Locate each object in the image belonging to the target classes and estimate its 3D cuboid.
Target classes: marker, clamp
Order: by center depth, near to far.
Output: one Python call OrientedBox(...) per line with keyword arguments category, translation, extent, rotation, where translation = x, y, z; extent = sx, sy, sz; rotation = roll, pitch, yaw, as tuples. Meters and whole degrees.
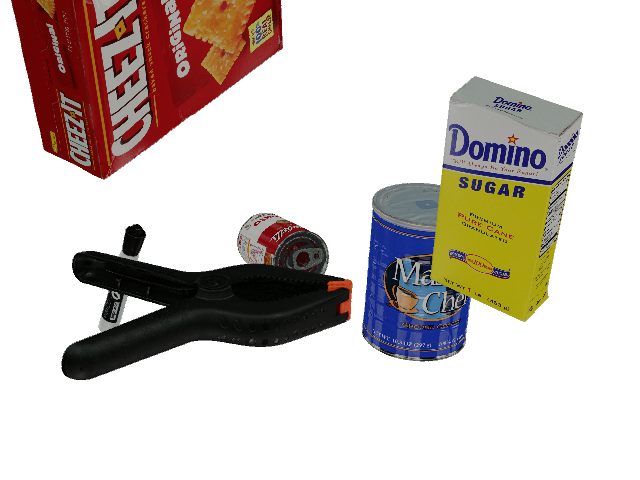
OrientedBox(category="clamp", translation=(-0.084, 0.042, 0.766), extent=(0.209, 0.036, 0.165), rotation=(-5, 25, -16))
OrientedBox(category="marker", translation=(-0.183, 0.036, 0.987), extent=(0.020, 0.121, 0.020), rotation=(16, 31, -10))

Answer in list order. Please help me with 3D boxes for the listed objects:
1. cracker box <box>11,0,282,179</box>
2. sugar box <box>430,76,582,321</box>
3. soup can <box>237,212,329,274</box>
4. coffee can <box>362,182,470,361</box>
OrientedBox(category="cracker box", translation=(-0.115, -0.170, 0.779), extent=(0.072, 0.164, 0.213), rotation=(26, 49, 25))
OrientedBox(category="sugar box", translation=(0.139, -0.030, 0.826), extent=(0.093, 0.176, 0.048), rotation=(24, 45, 28))
OrientedBox(category="soup can", translation=(-0.044, 0.011, 1.204), extent=(0.068, 0.068, 0.102), rotation=(0, 13, -29))
OrientedBox(category="coffee can", translation=(0.095, 0.029, 1.014), extent=(0.103, 0.140, 0.103), rotation=(3, 24, -1))
